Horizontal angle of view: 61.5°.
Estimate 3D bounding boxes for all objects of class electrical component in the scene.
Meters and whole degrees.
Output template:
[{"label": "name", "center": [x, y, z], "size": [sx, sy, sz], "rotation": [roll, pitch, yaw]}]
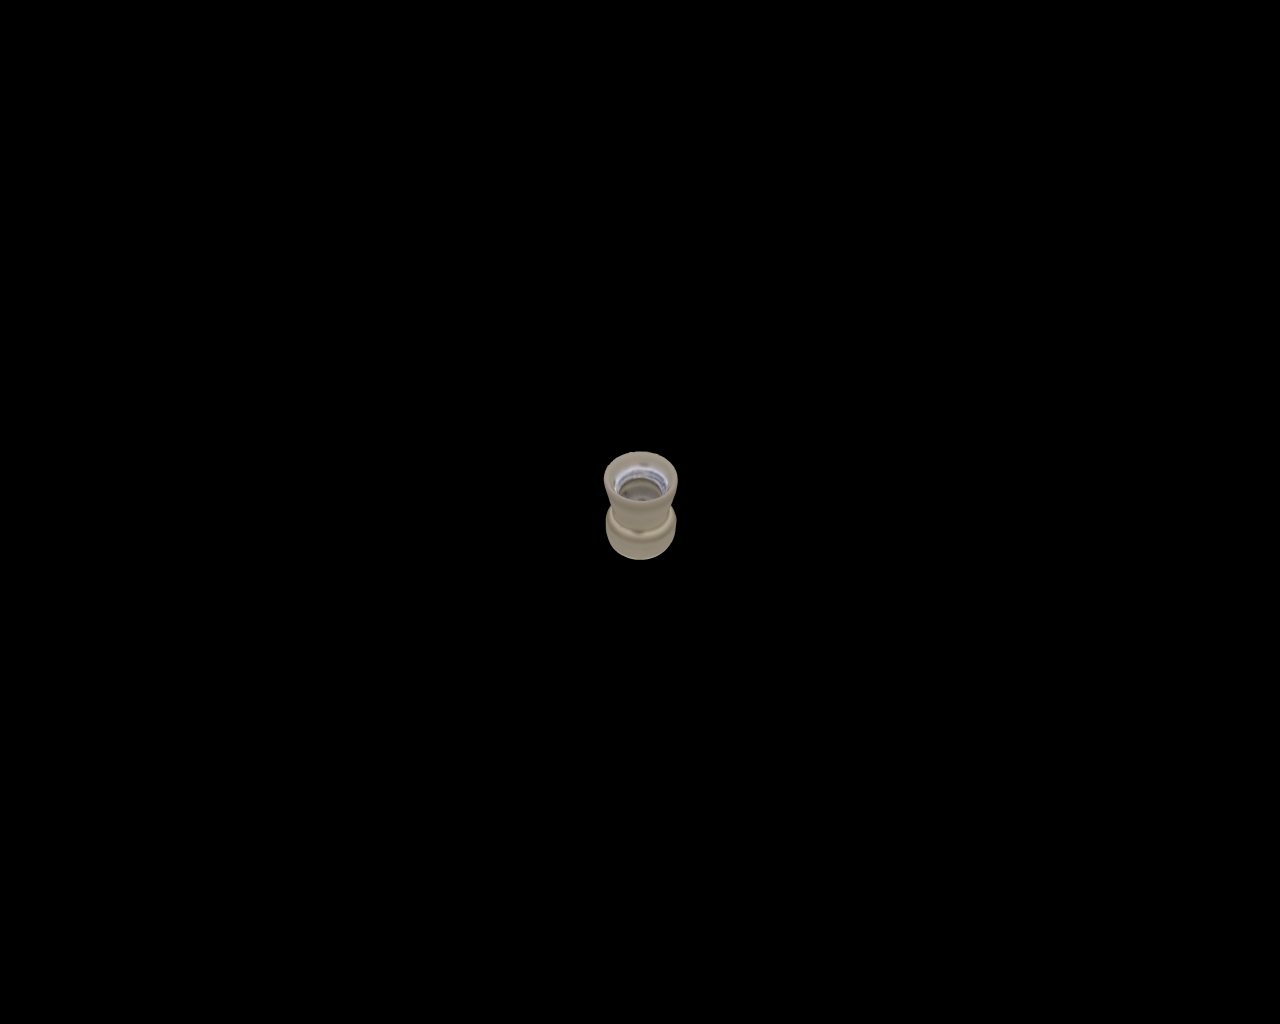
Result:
[{"label": "electrical component", "center": [0.001, -0.003, 0.650], "size": [0.045, 0.045, 0.055], "rotation": [0, -43, 0]}]
